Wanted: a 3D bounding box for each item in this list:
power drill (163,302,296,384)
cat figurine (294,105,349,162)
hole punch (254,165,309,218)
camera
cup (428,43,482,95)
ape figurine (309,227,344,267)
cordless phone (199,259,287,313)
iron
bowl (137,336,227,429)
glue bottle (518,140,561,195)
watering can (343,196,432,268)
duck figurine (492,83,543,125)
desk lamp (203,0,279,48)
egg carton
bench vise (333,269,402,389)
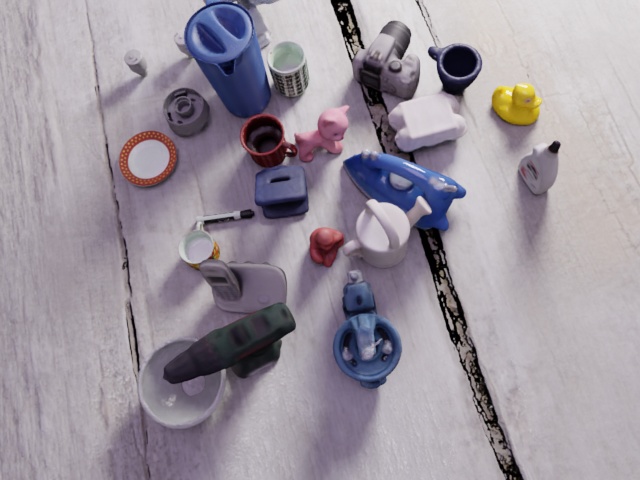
[{"bbox_3d":[-0.144,0.194,1.019,0.229,0.208,0.075,-30,73,-3],"label":"power drill"},{"bbox_3d":[0.006,-0.224,1.170,0.128,0.118,0.067,-18,73,1],"label":"cat figurine"},{"bbox_3d":[-0.081,-0.105,1.159,0.108,0.091,0.101,-9,73,3],"label":"hole punch"},{"bbox_3d":[0.155,-0.394,1.212,0.143,0.101,0.137,25,78,12],"label":"camera"},{"bbox_3d":[0.272,-0.351,1.192,0.117,0.095,0.092,32,80,13],"label":"cup"},{"bbox_3d":[0.010,0.004,1.118,0.078,0.092,0.076,-26,73,-2],"label":"ape figurine"},{"bbox_3d":[-0.141,0.077,1.064,0.147,0.185,0.094,-2,74,5],"label":"cordless phone"},{"bbox_3d":[0.153,-0.123,1.114,0.258,0.141,0.119,27,78,12],"label":"iron"},{"bbox_3d":[-0.251,0.268,1.078,0.167,0.075,0.167,-1,74,5],"label":"bowl"},{"bbox_3d":[0.421,-0.147,1.078,0.037,0.173,0.078,-29,73,-3],"label":"glue bottle"},{"bbox_3d":[0.121,-0.023,1.062,0.100,0.194,0.173,38,81,15],"label":"watering can"},{"bbox_3d":[0.404,-0.289,1.166,0.104,0.086,0.077,33,80,14],"label":"duck figurine"},{"bbox_3d":[-0.161,-0.503,1.216,0.203,0.214,0.118,-35,74,-4],"label":"desk lamp"},{"bbox_3d":[0.220,-0.242,1.179,0.150,0.069,0.107,-16,73,1],"label":"egg carton"},{"bbox_3d":[0.065,0.154,1.004,0.121,0.220,0.207,-27,73,-2],"label":"bench vise"}]
